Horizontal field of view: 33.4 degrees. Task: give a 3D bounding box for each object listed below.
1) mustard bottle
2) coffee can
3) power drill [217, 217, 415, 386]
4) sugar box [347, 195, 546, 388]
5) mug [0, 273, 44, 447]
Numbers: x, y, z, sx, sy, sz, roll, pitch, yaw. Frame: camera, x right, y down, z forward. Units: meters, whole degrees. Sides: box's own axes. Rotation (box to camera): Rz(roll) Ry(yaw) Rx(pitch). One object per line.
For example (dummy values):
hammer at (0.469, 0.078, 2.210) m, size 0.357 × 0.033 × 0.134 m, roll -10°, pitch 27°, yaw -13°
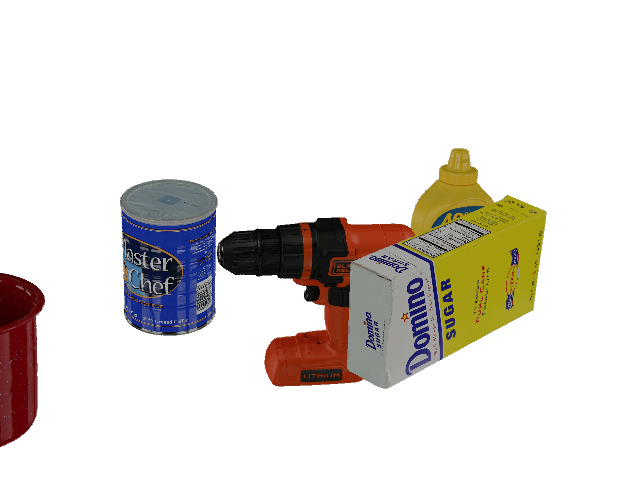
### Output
mustard bottle at (0.143, -0.005, 1.151) m, size 0.096 × 0.192 × 0.058 m, roll -6°, pitch 20°, yaw -22°
coffee can at (-0.164, 0.018, 1.163) m, size 0.103 × 0.140 × 0.103 m, roll 3°, pitch 27°, yaw -2°
power drill at (-0.010, 0.060, 1.016) m, size 0.184 × 0.188 × 0.057 m, roll -1°, pitch 44°, yaw -10°
sugar box at (0.097, 0.036, 0.799) m, size 0.048 × 0.093 × 0.175 m, roll 25°, pitch 36°, yaw 39°
mug at (-0.216, 0.076, 0.624) m, size 0.093 × 0.081 × 0.117 m, roll 12°, pitch 23°, yaw 20°
